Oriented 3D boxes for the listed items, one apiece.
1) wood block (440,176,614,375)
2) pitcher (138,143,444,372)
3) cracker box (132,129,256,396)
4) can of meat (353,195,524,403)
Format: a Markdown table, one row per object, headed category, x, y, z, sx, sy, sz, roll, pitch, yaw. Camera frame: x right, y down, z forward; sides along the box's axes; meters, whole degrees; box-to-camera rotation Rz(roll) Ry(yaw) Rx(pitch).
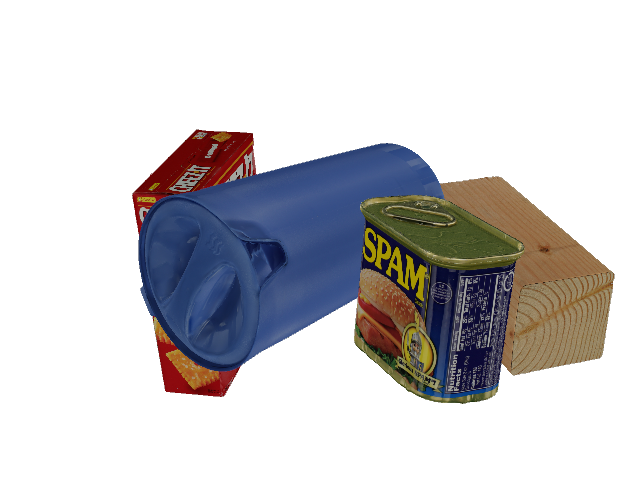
| category | x | y | z | sx | sy | sz | roll | pitch | yaw |
| --- | --- | --- | --- | --- | --- | --- | --- | --- | --- |
| wood block | 0.171 | 0.025 | 0.985 | 0.090 | 0.090 | 0.206 | -8 | 29 | -16 |
| pitcher | -0.019 | 0.002 | 0.849 | 0.149 | 0.145 | 0.242 | 34 | 37 | 32 |
| cracker box | -0.108 | 0.019 | 1.048 | 0.072 | 0.214 | 0.164 | 4 | 27 | 14 |
| can of meat | 0.060 | 0.030 | 0.579 | 0.057 | 0.084 | 0.102 | -5 | 22 | -25 |
